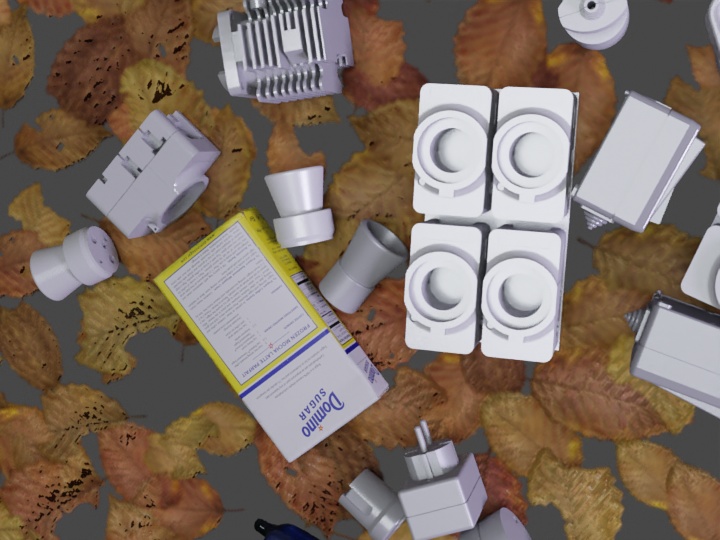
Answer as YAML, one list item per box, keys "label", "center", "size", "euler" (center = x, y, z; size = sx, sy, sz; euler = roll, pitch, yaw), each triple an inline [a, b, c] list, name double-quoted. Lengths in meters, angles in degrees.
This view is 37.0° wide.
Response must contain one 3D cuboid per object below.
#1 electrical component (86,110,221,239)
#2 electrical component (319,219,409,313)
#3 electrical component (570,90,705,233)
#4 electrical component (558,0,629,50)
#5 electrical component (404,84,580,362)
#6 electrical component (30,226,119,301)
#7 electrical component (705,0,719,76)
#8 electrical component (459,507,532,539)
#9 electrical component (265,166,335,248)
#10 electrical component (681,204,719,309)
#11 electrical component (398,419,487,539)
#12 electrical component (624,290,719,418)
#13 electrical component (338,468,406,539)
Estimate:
- label: "electrical component"
  center: [-0.156, -0.071, 0.829]
  size: [0.056, 0.050, 0.089]
  euler: [44, 105, 6]
- label: "electrical component"
  center: [0.000, 0.000, 0.801]
  size: [0.044, 0.044, 0.065]
  euler: [42, 110, 7]
- label: "electrical component"
  center: [0.187, -0.066, 0.730]
  size: [0.061, 0.062, 0.096]
  euler: [29, 103, 10]
- label: "electrical component"
  center: [0.156, -0.171, 0.716]
  size: [0.043, 0.081, 0.043]
  euler: [2, 97, 15]
- label: "electrical component"
  center: [0.092, -0.035, 0.761]
  size: [0.105, 0.060, 0.186]
  euler: [5, 98, 15]
- label: "electrical component"
  center: [-0.228, -0.006, 0.860]
  size: [0.055, 0.045, 0.045]
  euler: [-23, 90, 16]
- label: "electrical component"
  center: [0.263, -0.138, 0.702]
  size: [0.054, 0.059, 0.095]
  euler: [-17, 92, 17]
- label: "electrical component"
  center: [0.140, 0.233, 0.785]
  size: [0.074, 0.052, 0.138]
  euler: [-35, 87, 16]
- label: "electrical component"
  center: [-0.045, -0.047, 0.805]
  size: [0.045, 0.045, 0.055]
  euler: [-10, 95, 16]
- label: "electrical component"
  center: [0.317, 0.004, 0.694]
  size: [0.186, 0.060, 0.105]
  euler: [26, 103, 17]
- label: "electrical component"
  center: [0.056, 0.148, 0.791]
  size: [0.047, 0.066, 0.076]
  euler: [-18, 92, 17]
- label: "electrical component"
  center: [0.224, 0.057, 0.735]
  size: [0.096, 0.062, 0.061]
  euler: [21, 102, 12]
- label: "electrical component"
  center: [0.012, 0.179, 0.821]
  size: [0.046, 0.040, 0.040]
  euler: [40, 105, 14]
